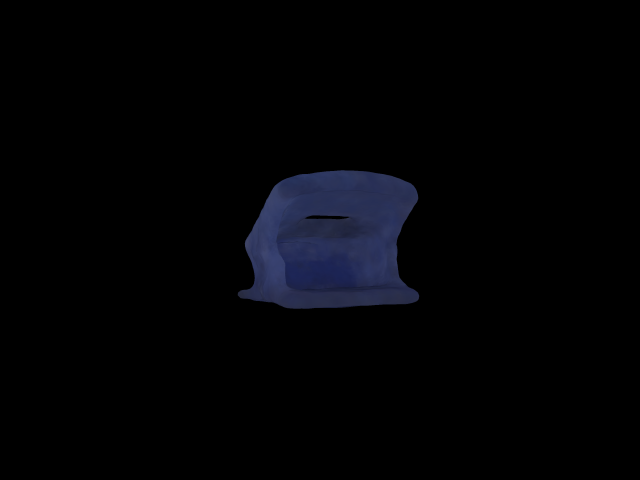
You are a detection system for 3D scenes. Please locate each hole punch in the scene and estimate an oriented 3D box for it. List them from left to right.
[{"bbox_3d":[0.004,0.001,0.400,0.109,0.091,0.101,0,0,-23],"label":"hole punch"}]
